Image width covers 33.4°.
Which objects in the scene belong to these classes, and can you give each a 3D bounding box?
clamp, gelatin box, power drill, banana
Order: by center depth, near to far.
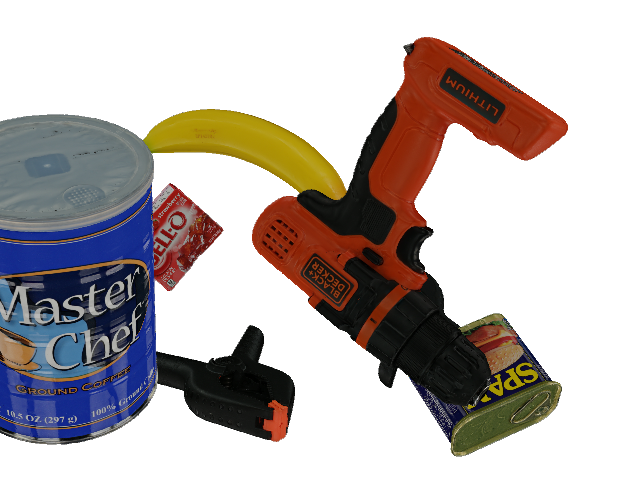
[{"bbox_3d":[0.068,-0.014,0.658,0.184,0.188,0.057,38,16,15],"label":"power drill"},{"bbox_3d":[-0.062,-0.071,0.883,0.198,0.069,0.037,13,-11,15],"label":"banana"},{"bbox_3d":[-0.077,0.119,0.932,0.164,0.036,0.210,-8,18,-37],"label":"clamp"},{"bbox_3d":[0.109,0.081,1.116,0.120,0.171,0.039,2,-44,-12],"label":"clamp"},{"bbox_3d":[-0.158,-0.003,1.122,0.073,0.089,0.030,43,-5,-29],"label":"gelatin box"}]

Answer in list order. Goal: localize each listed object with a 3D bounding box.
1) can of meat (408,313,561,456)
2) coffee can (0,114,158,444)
[{"bbox_3d":[0.133,0.117,0.887,0.102,0.084,0.057,-21,-38,-15],"label":"can of meat"},{"bbox_3d":[-0.137,0.020,0.555,0.103,0.140,0.103,3,34,-2],"label":"coffee can"}]
